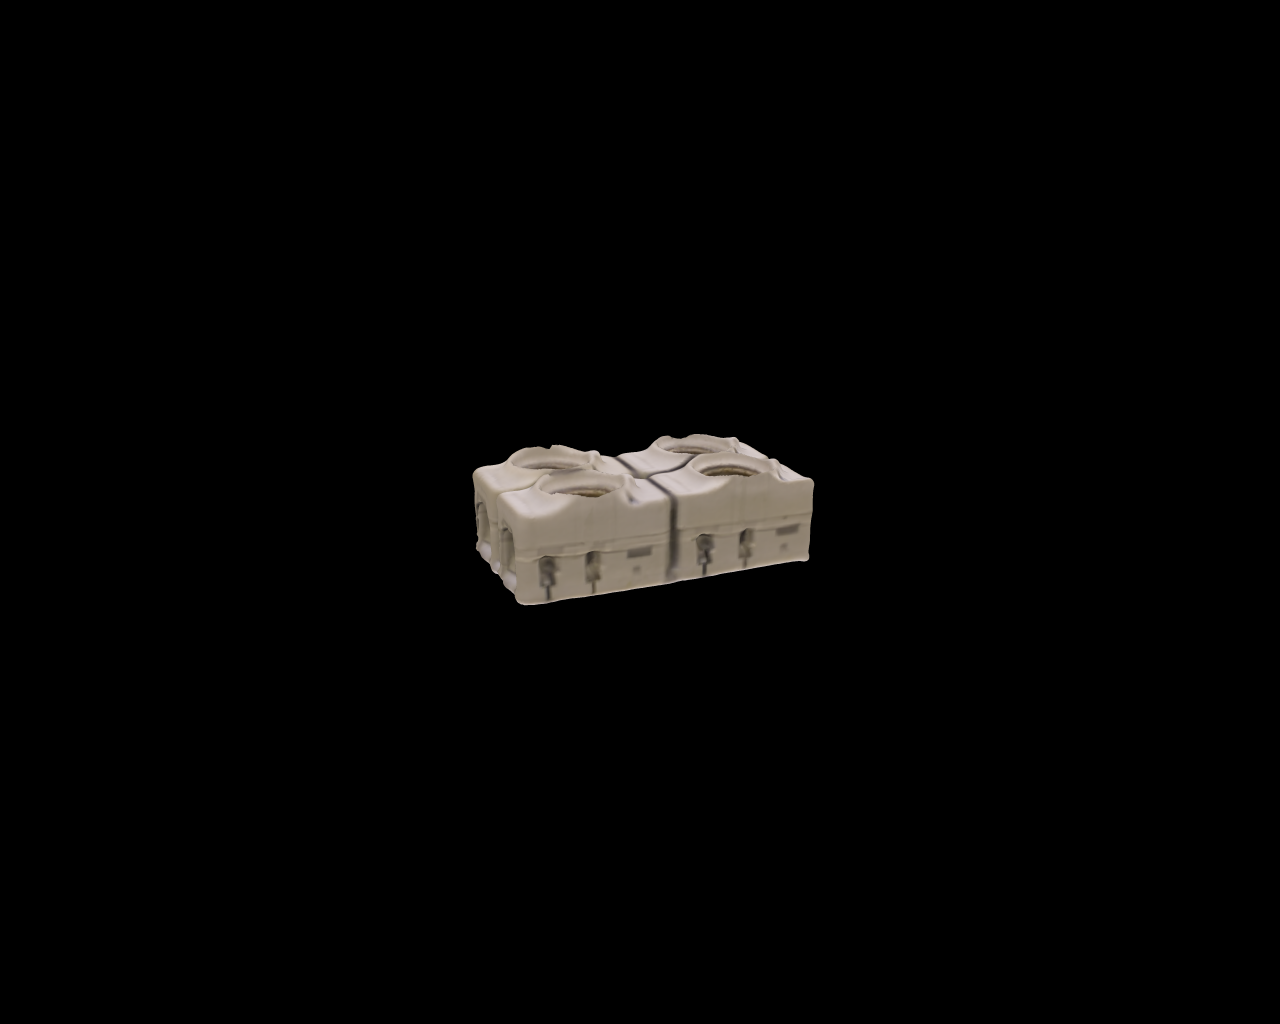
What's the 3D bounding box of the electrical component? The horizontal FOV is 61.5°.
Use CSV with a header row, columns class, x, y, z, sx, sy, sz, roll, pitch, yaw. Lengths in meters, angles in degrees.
class,x,y,z,sx,sy,sz,roll,pitch,yaw
electrical component,0.001,-0.003,0.650,0.186,0.060,0.105,-7,20,-20
